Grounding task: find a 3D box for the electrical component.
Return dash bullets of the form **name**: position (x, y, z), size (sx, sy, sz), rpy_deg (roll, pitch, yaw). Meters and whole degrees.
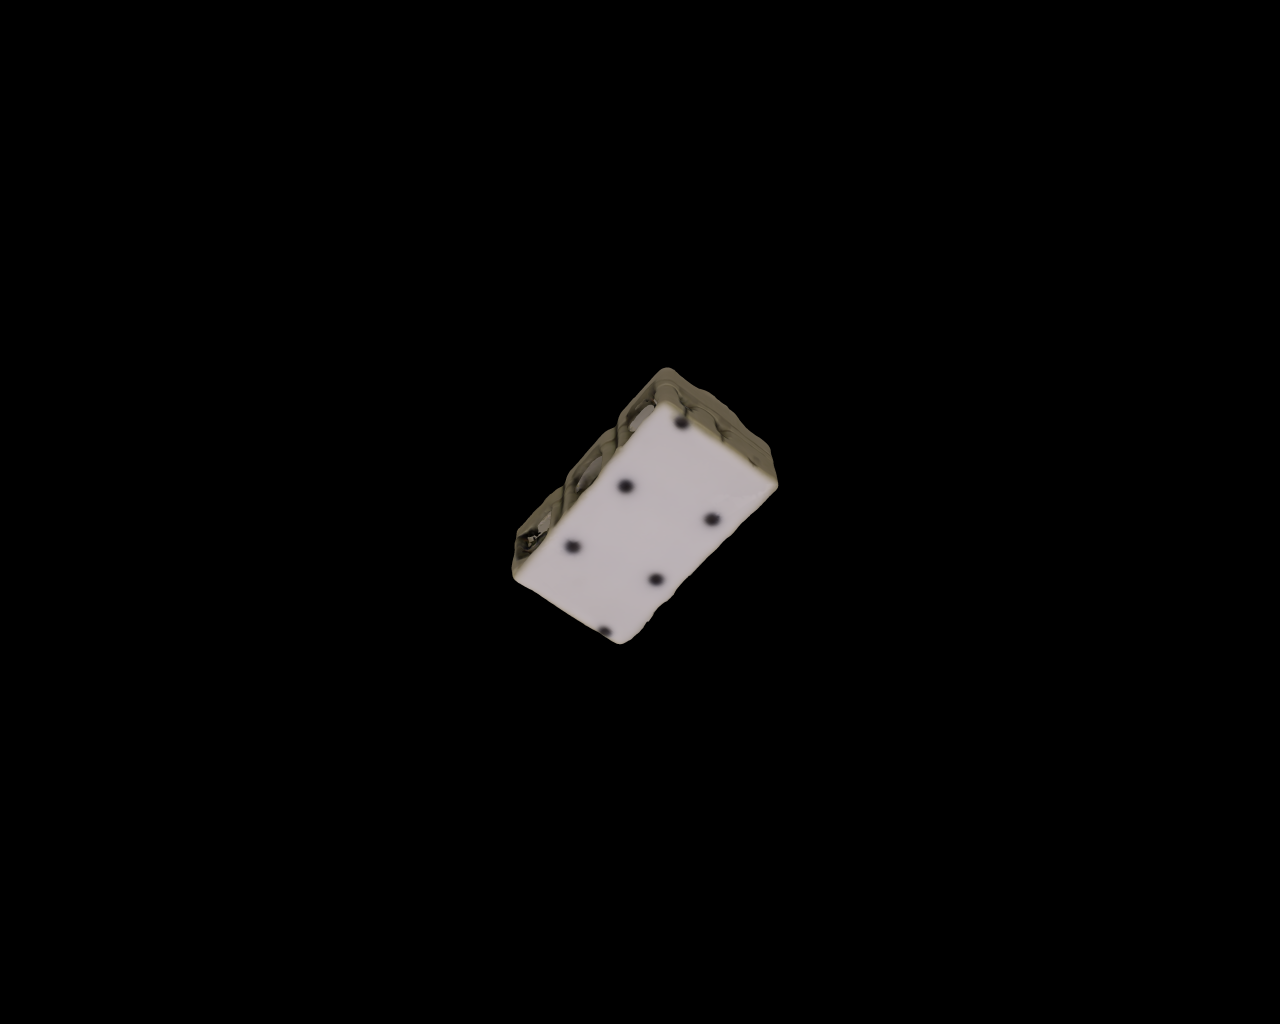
- **electrical component**: position (0.001, -0.003, 0.650), size (0.089, 0.150, 0.062), rpy_deg (36, 24, -18)
